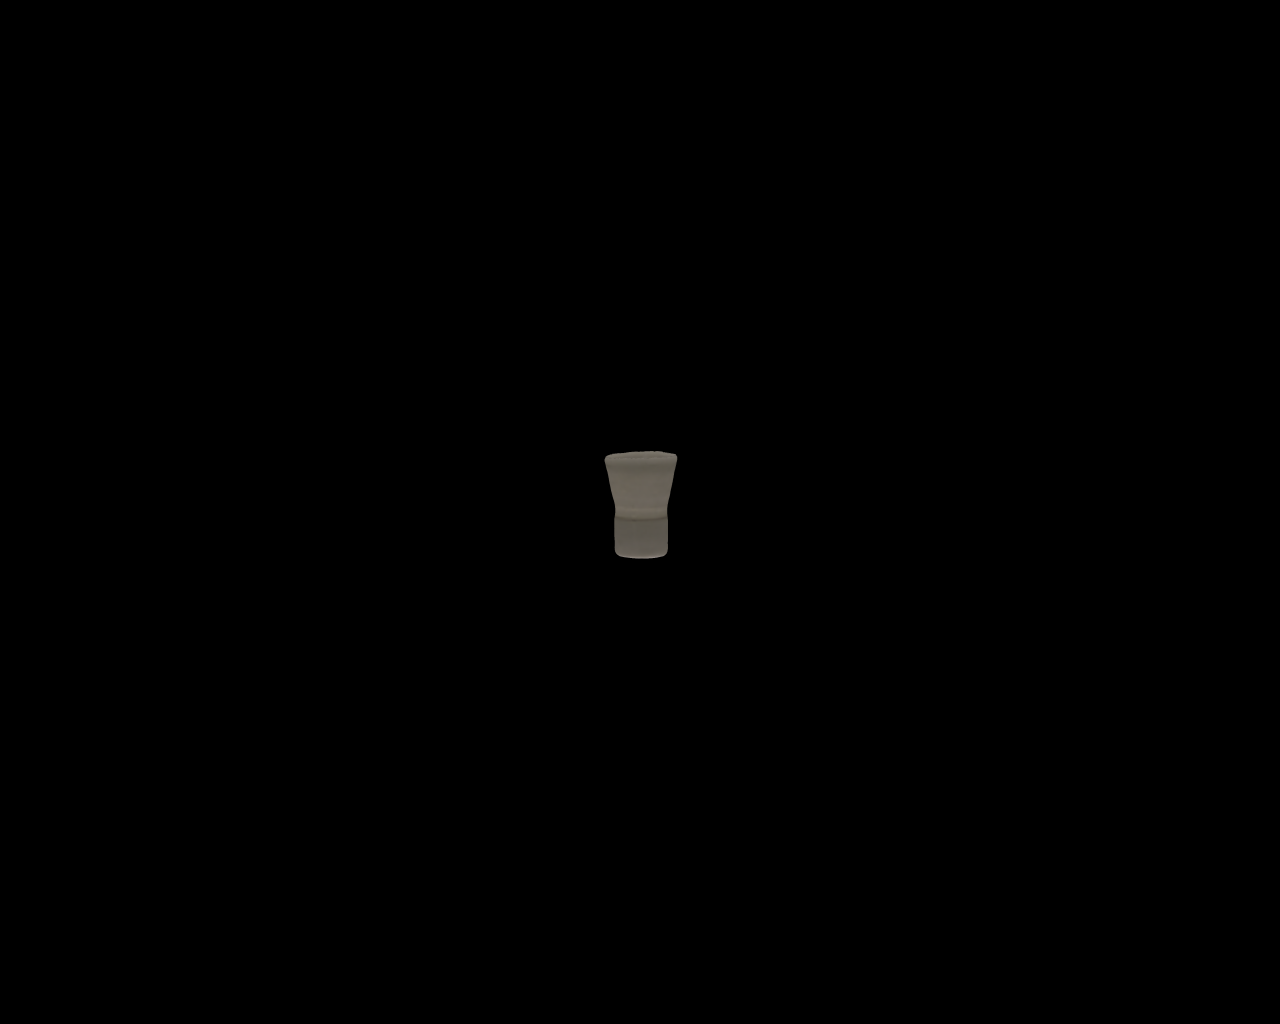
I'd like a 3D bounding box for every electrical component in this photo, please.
[{"bbox_3d":[0.001,-0.003,0.650,0.044,0.065,0.044,0,7,0],"label":"electrical component"}]
